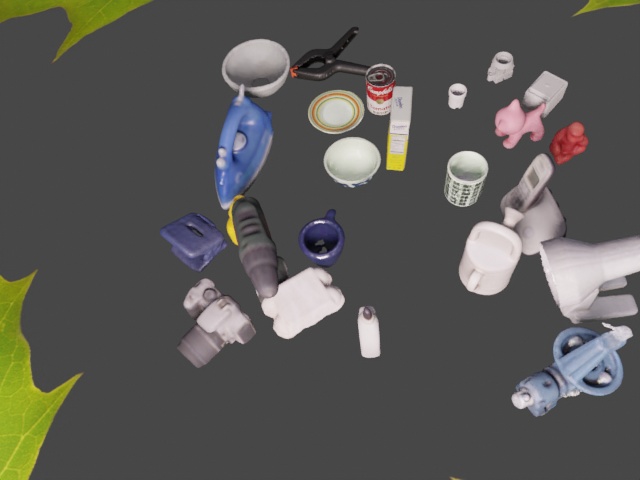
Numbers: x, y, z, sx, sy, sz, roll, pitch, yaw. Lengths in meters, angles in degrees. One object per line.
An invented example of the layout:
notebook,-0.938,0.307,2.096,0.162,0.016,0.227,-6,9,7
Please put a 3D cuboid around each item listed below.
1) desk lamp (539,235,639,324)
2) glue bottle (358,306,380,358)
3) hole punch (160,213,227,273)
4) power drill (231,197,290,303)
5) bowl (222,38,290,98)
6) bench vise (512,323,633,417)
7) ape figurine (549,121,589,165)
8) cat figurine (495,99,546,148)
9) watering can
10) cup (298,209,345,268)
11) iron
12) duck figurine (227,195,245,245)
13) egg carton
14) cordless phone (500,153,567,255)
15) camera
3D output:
desk lamp,0.480,0.063,1.015,0.203,0.214,0.118,-9,62,1
glue bottle,0.087,0.154,1.032,0.037,0.173,0.078,-7,62,3
hole punch,-0.263,-0.007,1.197,0.108,0.091,0.101,35,71,21
power drill,-0.107,0.041,1.090,0.075,0.209,0.229,-19,63,-4
bowl,-0.151,-0.405,1.399,0.167,0.075,0.167,-2,63,5
bench vise,0.423,0.219,0.937,0.121,0.220,0.208,40,73,23
ape figurine,0.534,-0.216,1.221,0.077,0.092,0.076,6,64,9
cat figurine,0.430,-0.260,1.240,0.128,0.118,0.067,-19,62,-4
watering can,0.322,0.015,1.067,0.100,0.194,0.173,9,64,11
cup,0.011,0.004,1.161,0.091,0.095,0.118,13,65,13
iron,-0.188,-0.210,1.265,0.118,0.141,0.258,8,64,10
duck figurine,-0.165,-0.045,1.209,0.077,0.086,0.104,-7,62,2
egg carton,-0.034,0.121,1.120,0.150,0.069,0.107,-30,64,-10
cordless phone,0.423,-0.068,1.104,0.094,0.185,0.147,-18,62,-3
camera,-0.219,0.163,1.100,0.143,0.101,0.137,38,72,22
